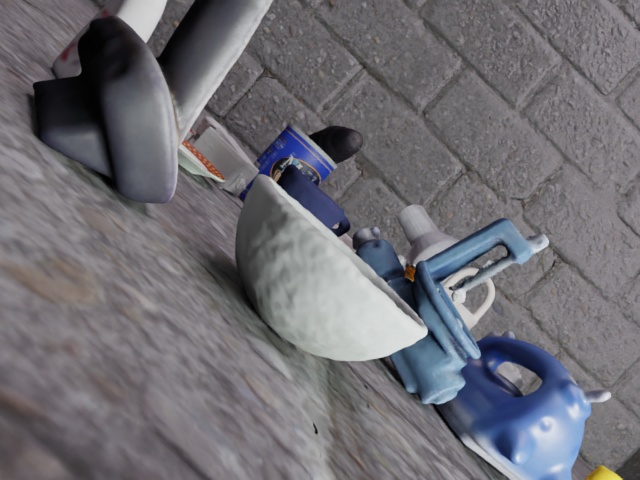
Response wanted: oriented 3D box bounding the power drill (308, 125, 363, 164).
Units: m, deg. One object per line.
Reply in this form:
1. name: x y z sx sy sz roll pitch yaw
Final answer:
1. power drill: -0.021 -0.126 1.050 0.076 0.208 0.229 42 4 -19

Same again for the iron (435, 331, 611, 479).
1. iron: 0.214 0.171 0.672 0.119 0.141 0.257 42 4 -21

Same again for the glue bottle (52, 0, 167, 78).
1. glue bottle: -0.184 -0.211 0.549 0.078 0.173 0.037 46 4 40

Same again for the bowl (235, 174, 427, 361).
1. bowl: -0.006 0.033 0.417 0.167 0.074 0.167 43 3 -3

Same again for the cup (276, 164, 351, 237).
1. cup: -0.025 -0.021 0.687 0.118 0.095 0.091 40 4 -37

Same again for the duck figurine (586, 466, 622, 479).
1. duck figurine: 0.325 0.311 0.691 0.104 0.086 0.078 45 4 31

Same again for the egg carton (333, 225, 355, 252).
1. egg carton: 0.009 0.003 0.977 0.107 0.069 0.151 44 4 19

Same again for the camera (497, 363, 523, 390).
1. camera: 0.279 0.232 1.006 0.136 0.100 0.144 45 4 31

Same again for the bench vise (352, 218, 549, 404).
1. bench vise: 0.125 0.038 0.631 0.207 0.219 0.122 44 3 13

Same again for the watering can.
1. watering can: 0.254 0.137 1.102 0.101 0.194 0.173 43 3 6

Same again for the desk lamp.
1. desk lamp: 0.172 0.041 1.167 0.202 0.213 0.118 45 4 36

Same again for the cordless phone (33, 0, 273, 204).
1. cordless phone: -0.101 -0.129 0.395 0.094 0.185 0.147 40 5 -44
